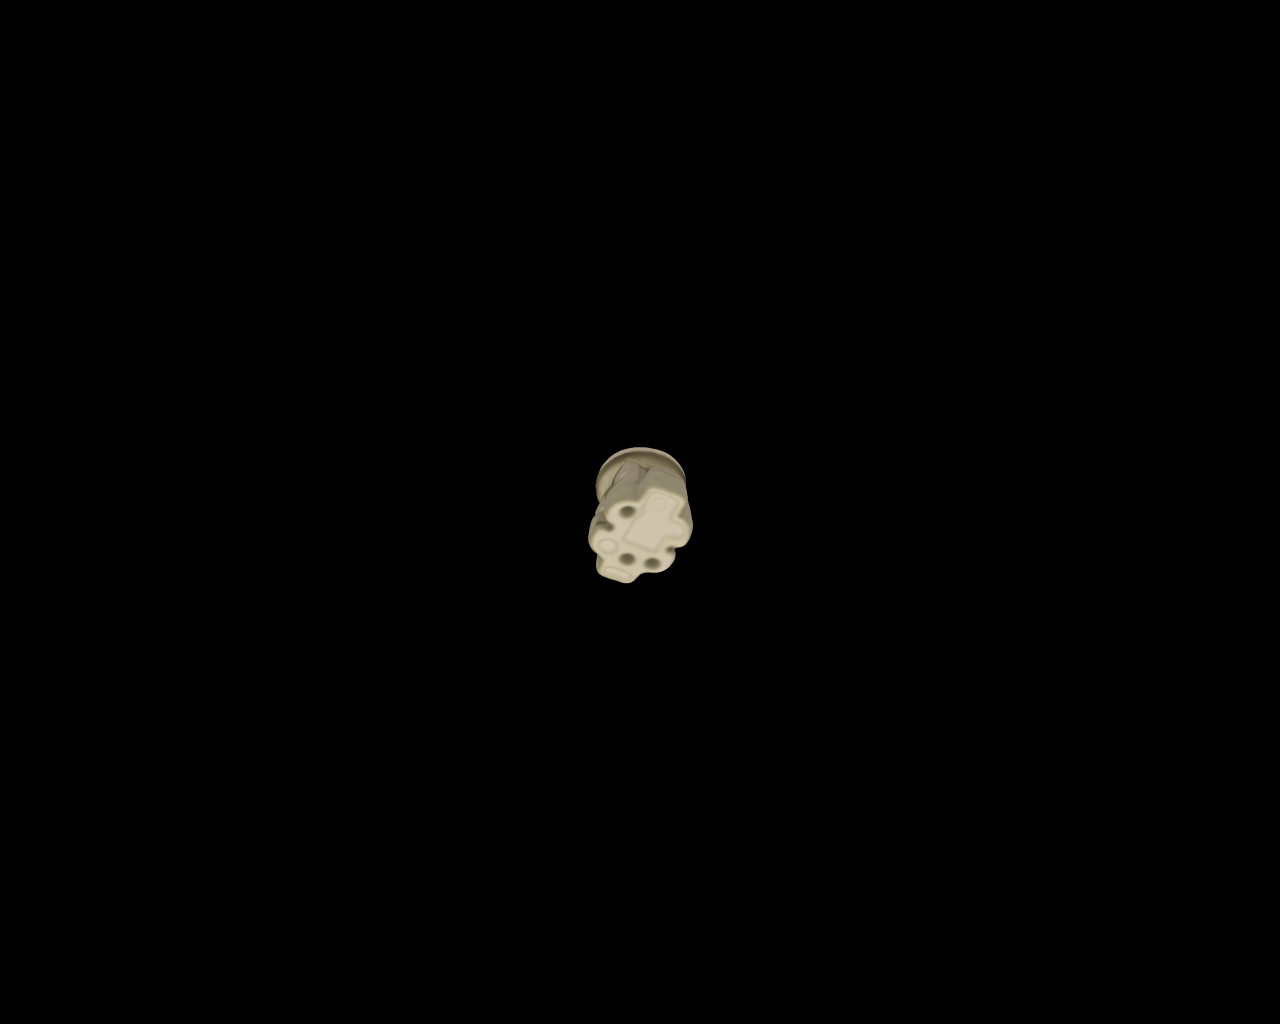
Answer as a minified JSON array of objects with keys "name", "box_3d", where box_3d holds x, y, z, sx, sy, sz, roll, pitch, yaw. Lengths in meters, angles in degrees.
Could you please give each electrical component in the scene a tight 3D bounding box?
[{"name":"electrical component","box_3d":[0.001,-0.003,0.650,0.058,0.078,0.057,21,36,-16]}]
